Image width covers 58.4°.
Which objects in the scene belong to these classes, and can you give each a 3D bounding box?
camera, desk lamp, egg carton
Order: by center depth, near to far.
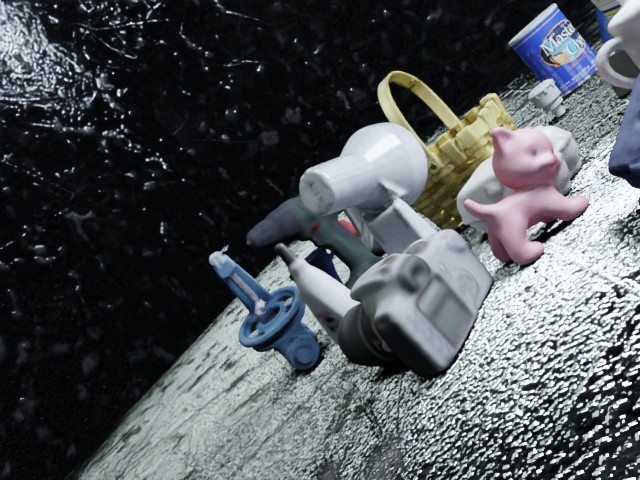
[{"bbox_3d":[0.079,0.065,0.577,0.136,0.101,0.143,-37,8,48],"label":"camera"},{"bbox_3d":[0.235,-0.071,0.690,0.150,0.069,0.107,-37,8,49],"label":"egg carton"},{"bbox_3d":[0.081,-0.032,0.726,0.117,0.213,0.204,-38,7,42],"label":"desk lamp"}]

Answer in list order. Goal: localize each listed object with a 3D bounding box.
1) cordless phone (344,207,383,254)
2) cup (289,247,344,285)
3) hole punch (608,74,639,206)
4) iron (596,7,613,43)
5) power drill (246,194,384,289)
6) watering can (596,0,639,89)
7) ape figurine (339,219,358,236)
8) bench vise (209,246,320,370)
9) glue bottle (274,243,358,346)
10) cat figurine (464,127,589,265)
[{"bbox_3d":[0.074,-0.058,1.169,0.094,0.185,0.147,-43,5,-6],"label":"cordless phone"},{"bbox_3d":[0.009,0.066,1.138,0.118,0.095,0.091,-45,6,-24],"label":"cup"},{"bbox_3d":[0.269,-0.085,0.421,0.101,0.091,0.108,-43,5,-9],"label":"hole punch"},{"bbox_3d":[0.518,-0.407,0.926,0.119,0.141,0.258,-44,5,-16],"label":"iron"},{"bbox_3d":[0.009,0.004,1.015,0.230,0.208,0.075,-46,6,-32],"label":"power drill"},{"bbox_3d":[0.332,-0.227,0.541,0.173,0.194,0.101,-44,6,-13],"label":"watering can"},{"bbox_3d":[0.073,-0.009,1.303,0.076,0.092,0.078,-37,8,48],"label":"ape figurine"},{"bbox_3d":[-0.101,0.110,0.902,0.122,0.220,0.207,-45,6,-24],"label":"bench vise"},{"bbox_3d":[0.007,0.070,0.675,0.037,0.173,0.078,-46,6,-32],"label":"glue bottle"},{"bbox_3d":[0.198,-0.057,0.576,0.128,0.118,0.067,-43,5,-10],"label":"cat figurine"}]
